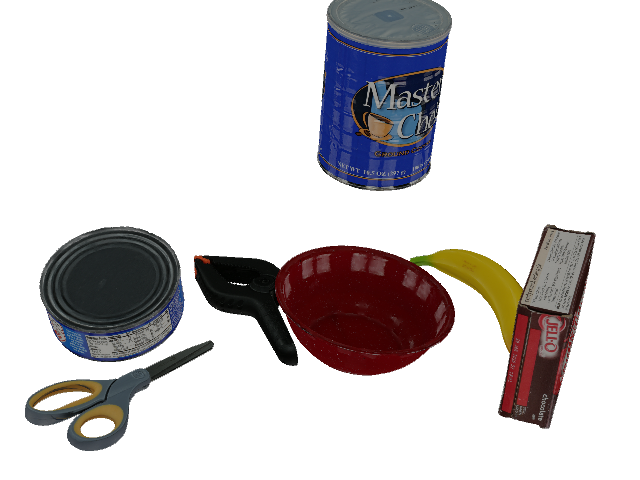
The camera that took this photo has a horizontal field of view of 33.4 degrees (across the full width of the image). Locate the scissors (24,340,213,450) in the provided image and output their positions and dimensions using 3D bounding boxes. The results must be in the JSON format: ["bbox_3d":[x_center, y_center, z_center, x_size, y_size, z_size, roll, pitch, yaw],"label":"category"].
[{"bbox_3d":[-0.159,0.137,0.948,0.201,0.016,0.096,-11,35,-34],"label":"scissors"}]

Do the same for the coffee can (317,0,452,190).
[{"bbox_3d":[0.052,-0.128,0.911,0.103,0.140,0.103,3,36,-2],"label":"coffee can"}]

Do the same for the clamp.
[{"bbox_3d":[-0.061,0.064,1.157,0.210,0.036,0.164,16,32,25],"label":"clamp"}]

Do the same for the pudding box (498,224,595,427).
[{"bbox_3d":[0.151,0.054,0.709,0.039,0.090,0.113,13,32,13],"label":"pudding box"}]

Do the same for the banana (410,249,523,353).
[{"bbox_3d":[0.174,0.057,1.115,0.069,0.037,0.198,-36,39,-9],"label":"banana"}]

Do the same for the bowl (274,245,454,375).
[{"bbox_3d":[0.035,0.071,0.953,0.162,0.055,0.162,8,32,-5],"label":"bowl"}]

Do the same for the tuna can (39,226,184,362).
[{"bbox_3d":[-0.128,0.033,0.663,0.086,0.086,0.034,0,-43,2],"label":"tuna can"}]
